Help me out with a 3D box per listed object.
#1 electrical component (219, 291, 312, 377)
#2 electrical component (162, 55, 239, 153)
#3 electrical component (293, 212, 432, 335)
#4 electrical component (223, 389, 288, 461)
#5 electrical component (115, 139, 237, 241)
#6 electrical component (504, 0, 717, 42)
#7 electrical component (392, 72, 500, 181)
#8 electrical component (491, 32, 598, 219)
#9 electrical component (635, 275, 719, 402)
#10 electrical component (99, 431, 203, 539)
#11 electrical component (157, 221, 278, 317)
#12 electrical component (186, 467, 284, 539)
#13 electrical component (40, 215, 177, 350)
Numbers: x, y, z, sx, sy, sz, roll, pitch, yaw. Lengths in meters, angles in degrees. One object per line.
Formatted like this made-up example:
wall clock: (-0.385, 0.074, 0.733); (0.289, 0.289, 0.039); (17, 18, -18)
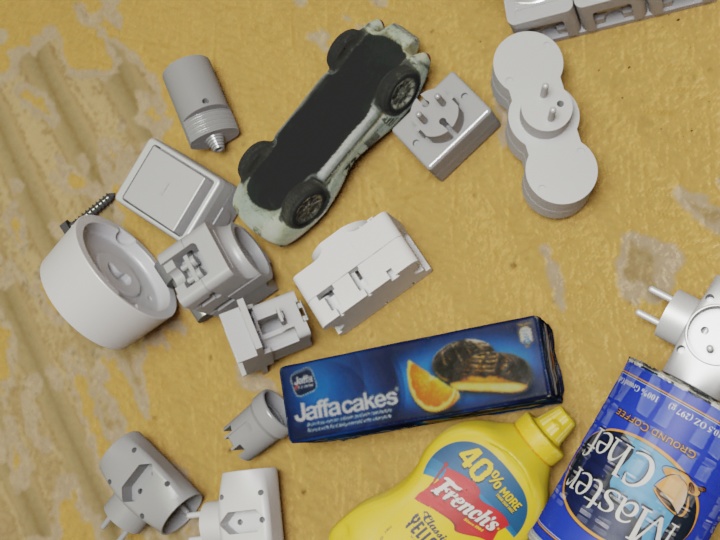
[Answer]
electrical component: (-0.071, 0.048, 0.840); (0.064, 0.081, 0.042); (-20, 73, -8)
electrical component: (-0.133, -0.135, 0.907); (0.043, 0.043, 0.081); (-28, 73, 13)
electrical component: (0.000, 0.000, 0.833); (0.089, 0.050, 0.055); (-36, 71, 10)
electrical component: (-0.079, 0.123, 0.845); (0.046, 0.040, 0.040); (-40, 70, 15)
electrical component: (-0.155, -0.065, 0.892); (0.096, 0.061, 0.061); (32, 92, 21)
electrical component: (0.181, -0.234, 0.805); (0.150, 0.062, 0.089); (-11, 77, 17)
electrical component: (0.061, -0.114, 0.818); (0.066, 0.077, 0.047); (-44, 70, 7)
electrical component: (0.135, -0.112, 0.788); (0.052, 0.073, 0.138); (-14, 76, 0)
electrical component: (0.232, 0.039, 0.748); (0.079, 0.044, 0.077); (29, 91, 22)
electrical component: (-0.179, 0.184, 0.866); (0.077, 0.043, 0.079); (40, 95, 21)
electrical component: (-0.107, 0.000, 0.849); (0.056, 0.089, 0.050); (-34, 71, 11)
electrical component: (-0.099, 0.196, 0.835); (0.079, 0.043, 0.077); (-10, 77, 17)
electrical component: (-0.210, 0.015, 0.875); (0.060, 0.108, 0.108); (-40, 70, 15)
